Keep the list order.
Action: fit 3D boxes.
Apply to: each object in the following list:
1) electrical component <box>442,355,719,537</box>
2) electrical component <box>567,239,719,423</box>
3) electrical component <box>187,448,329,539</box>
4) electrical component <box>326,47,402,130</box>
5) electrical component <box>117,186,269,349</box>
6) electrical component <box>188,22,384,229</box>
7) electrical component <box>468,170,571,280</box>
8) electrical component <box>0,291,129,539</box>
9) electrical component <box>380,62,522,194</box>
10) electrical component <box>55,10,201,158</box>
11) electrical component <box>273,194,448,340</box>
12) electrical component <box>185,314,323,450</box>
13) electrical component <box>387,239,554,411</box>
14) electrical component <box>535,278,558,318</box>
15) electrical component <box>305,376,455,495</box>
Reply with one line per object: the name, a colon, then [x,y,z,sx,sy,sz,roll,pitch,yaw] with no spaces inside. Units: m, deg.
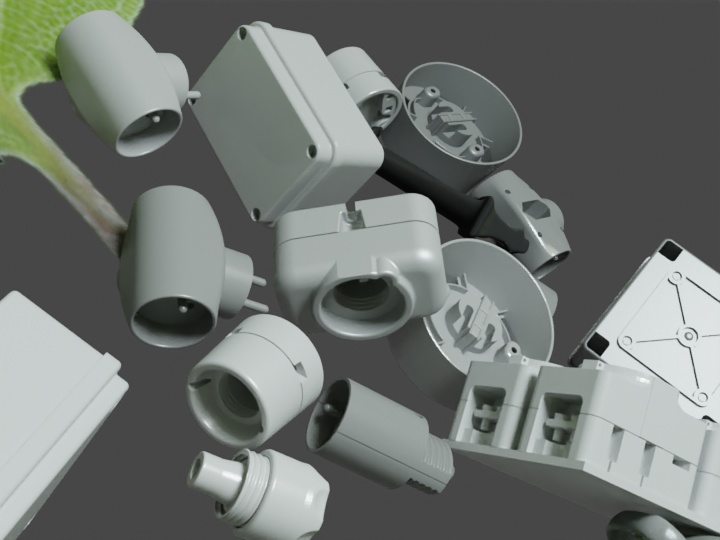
electrical component: [0.155,0.106,0.616,0.186,0.105,0.060,28,73,-32]
electrical component: [0.222,0.054,0.751,0.109,0.056,0.108,38,73,12]
electrical component: [-0.049,0.104,0.502,0.062,0.043,0.043,27,38,-21]
electrical component: [-0.005,-0.126,0.773,0.055,0.055,0.047,-7,55,-48]
electrical component: [-0.084,0.003,0.570,0.079,0.044,0.077,20,42,-30]
electrical component: [-0.049,-0.089,0.670,0.057,0.078,0.113,-3,56,-50]
electrical component: [0.129,-0.034,0.820,0.079,0.043,0.077,-13,63,-50]
electrical component: [-0.146,0.079,0.375,0.056,0.108,0.108,38,35,-4]
electrical component: [0.066,-0.106,0.812,0.099,0.064,0.099,26,38,-23]
electrical component: [-0.130,-0.110,0.641,0.079,0.044,0.077,-12,63,-50]
electrical component: [0.000,0.000,0.614,0.095,0.053,0.059,-9,46,5]
electrical component: [-0.054,0.057,0.537,0.055,0.055,0.047,46,39,3]
electrical component: [0.067,0.036,0.668,0.099,0.064,0.099,26,39,-24]
electrical component: [0.090,0.011,0.733,0.081,0.043,0.043,33,37,-16]
electrical component: [0.016,0.093,0.576,0.081,0.043,0.043,29,38,-21]
